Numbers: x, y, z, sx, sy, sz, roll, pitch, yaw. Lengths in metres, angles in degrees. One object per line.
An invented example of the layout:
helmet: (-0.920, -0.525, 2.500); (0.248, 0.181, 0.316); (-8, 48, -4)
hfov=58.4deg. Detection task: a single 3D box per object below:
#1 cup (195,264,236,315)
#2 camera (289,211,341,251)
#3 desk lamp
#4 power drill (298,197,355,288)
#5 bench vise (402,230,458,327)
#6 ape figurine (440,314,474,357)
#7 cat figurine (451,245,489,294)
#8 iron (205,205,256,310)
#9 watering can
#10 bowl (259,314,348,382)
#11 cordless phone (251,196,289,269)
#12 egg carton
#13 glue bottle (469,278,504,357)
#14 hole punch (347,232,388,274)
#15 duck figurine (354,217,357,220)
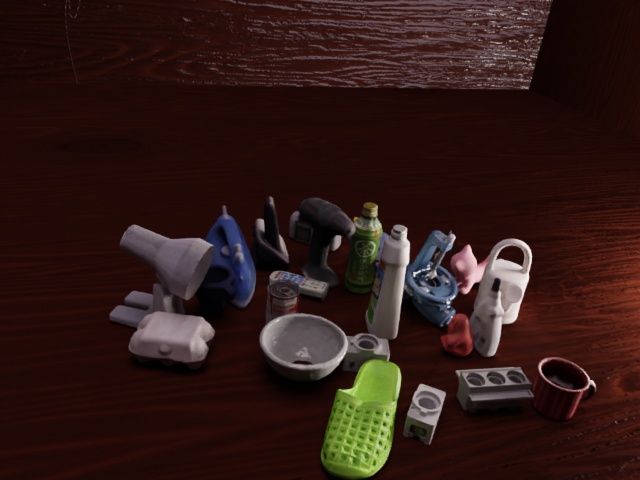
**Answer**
cup: (-0.219, 0.117, 1.220); (0.117, 0.095, 0.092); (29, 36, 35)
camera: (0.004, -0.054, 1.571); (0.142, 0.101, 0.137); (17, 30, 19)
desk lamp: (-0.317, 0.079, 1.146); (0.203, 0.214, 0.118); (11, 29, 10)
power drill: (0.012, 0.005, 1.353); (0.076, 0.208, 0.228); (-9, 32, -25)
bench vise: (0.218, 0.065, 1.274); (0.206, 0.220, 0.122); (20, 32, 24)
ape figurine: (0.286, 0.192, 1.189); (0.076, 0.092, 0.078); (25, 34, 30)
cat figurine: (0.368, 0.068, 1.405); (0.128, 0.118, 0.067); (-6, 31, -22)
iron: (-0.202, 0.032, 1.330); (0.119, 0.141, 0.257); (-5, 31, -20)
watering can: (0.422, 0.090, 1.297); (0.101, 0.194, 0.172); (-3, 30, -17)
bowl: (-0.034, 0.217, 1.095); (0.167, 0.075, 0.167); (5, 29, -2)
cordless phone: (-0.122, -0.035, 1.422); (0.094, 0.185, 0.147); (-2, 30, -14)
egg carton: (-0.282, 0.193, 1.095); (0.150, 0.069, 0.107); (7, 29, 1)
glue bottle: (0.350, 0.154, 1.187); (0.037, 0.173, 0.078); (-7, 31, -22)
hole punch: (0.127, 0.033, 1.447); (0.109, 0.091, 0.101); (3, 29, -7)
duck figurine: (0.133, -0.030, 1.569); (0.104, 0.086, 0.078); (16, 30, 18)
